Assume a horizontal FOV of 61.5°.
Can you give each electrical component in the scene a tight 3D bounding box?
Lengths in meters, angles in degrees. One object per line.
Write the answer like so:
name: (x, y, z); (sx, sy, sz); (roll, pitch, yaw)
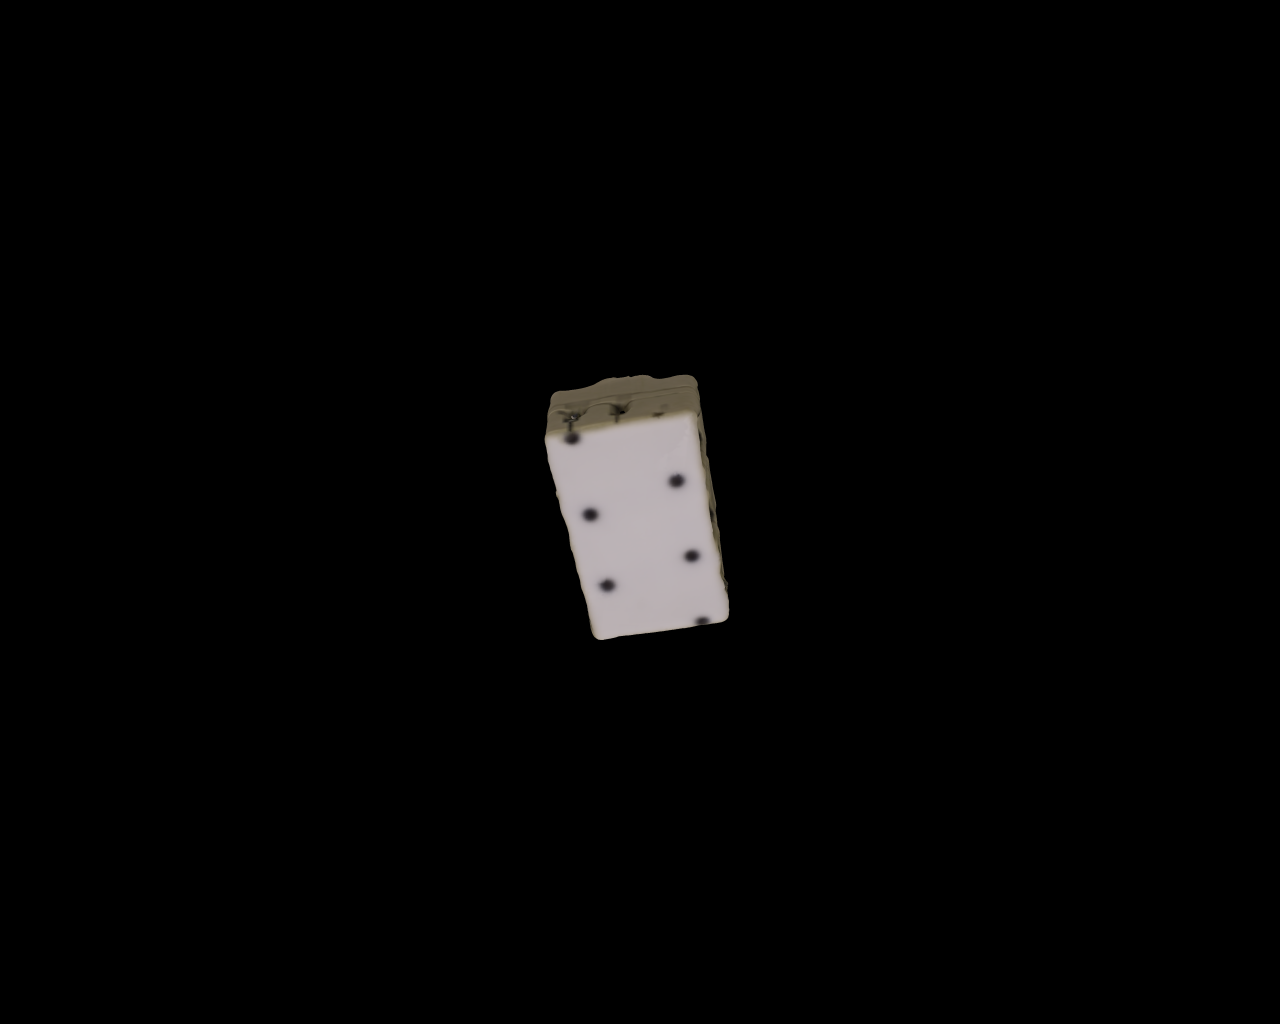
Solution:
electrical component: (0.001, -0.003, 0.650); (0.089, 0.150, 0.062); (-7, 32, 5)
